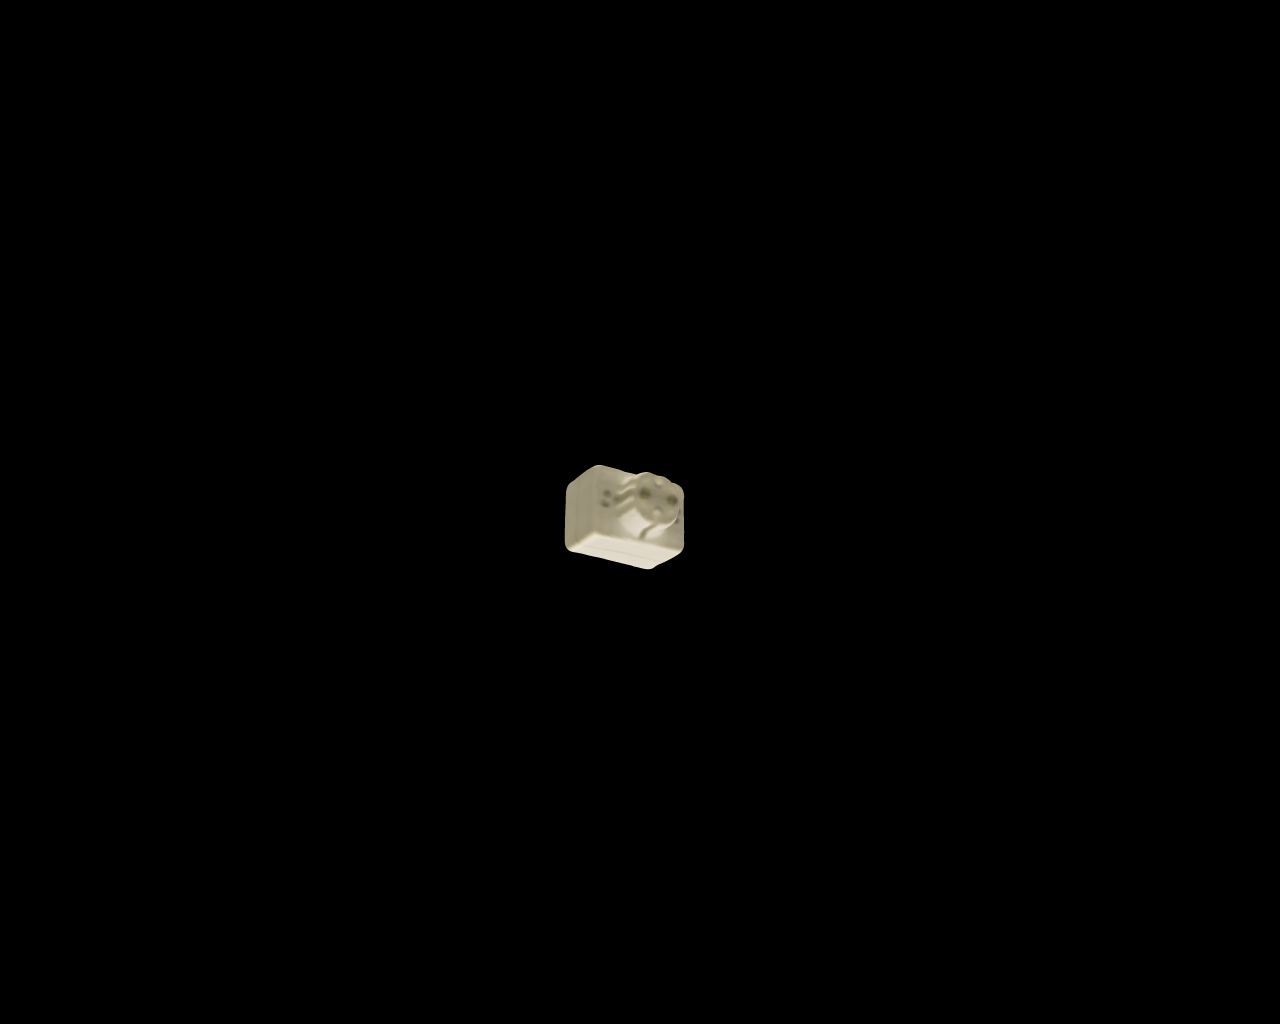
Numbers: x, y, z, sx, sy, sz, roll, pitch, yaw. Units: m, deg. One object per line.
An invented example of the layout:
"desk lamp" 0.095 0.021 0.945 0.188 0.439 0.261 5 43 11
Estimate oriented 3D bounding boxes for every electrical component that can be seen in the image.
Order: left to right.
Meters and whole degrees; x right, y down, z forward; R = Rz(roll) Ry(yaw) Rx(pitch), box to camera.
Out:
"electrical component" 0.001 -0.003 0.650 0.066 0.047 0.076 14 -27 -29
